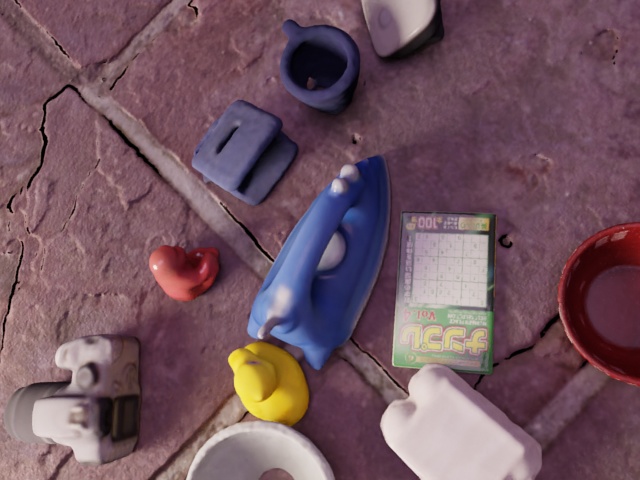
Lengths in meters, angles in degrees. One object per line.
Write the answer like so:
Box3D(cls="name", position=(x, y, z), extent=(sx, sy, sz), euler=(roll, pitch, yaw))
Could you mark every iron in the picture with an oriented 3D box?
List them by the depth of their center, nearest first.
Box3D(cls="iron", position=(0.006, 0.002, 0.612), extent=(0.118, 0.141, 0.258), euler=(23, 84, 15))

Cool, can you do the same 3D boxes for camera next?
Box3D(cls="camera", position=(-0.289, 0.181, 0.657), extent=(0.136, 0.101, 0.143), euler=(-4, 78, 11))

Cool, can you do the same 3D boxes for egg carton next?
Box3D(cls="egg carton", position=(0.140, 0.206, 0.582), extent=(0.150, 0.069, 0.107), euler=(39, 88, 16))

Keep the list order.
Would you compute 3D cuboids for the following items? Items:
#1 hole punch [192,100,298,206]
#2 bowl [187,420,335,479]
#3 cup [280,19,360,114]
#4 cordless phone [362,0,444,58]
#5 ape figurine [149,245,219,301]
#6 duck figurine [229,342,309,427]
Box3D(cls="hole punch", position=(-0.097, -0.108, 0.681), extent=(0.101, 0.091, 0.109), euler=(34, 87, 16))
Box3D(cls="bowl", position=(-0.055, 0.274, 0.605), extent=(0.167, 0.075, 0.167), euler=(-2, 78, 11))
Box3D(cls="cup", position=(-0.001, -0.199, 0.678), extent=(0.091, 0.095, 0.117), euler=(-38, 74, 2))
Box3D(cls="cordless phone", position=(0.085, -0.306, 0.636), extent=(0.094, 0.185, 0.147), euler=(-16, 76, 8))
Box3D(cls="ape figurine", position=(-0.165, 0.031, 0.667), extent=(0.077, 0.092, 0.076), euler=(24, 84, 15))
Box3D(cls="duck figurine", position=(-0.061, 0.158, 0.623), extent=(0.077, 0.086, 0.104), euler=(-40, 74, 2))
